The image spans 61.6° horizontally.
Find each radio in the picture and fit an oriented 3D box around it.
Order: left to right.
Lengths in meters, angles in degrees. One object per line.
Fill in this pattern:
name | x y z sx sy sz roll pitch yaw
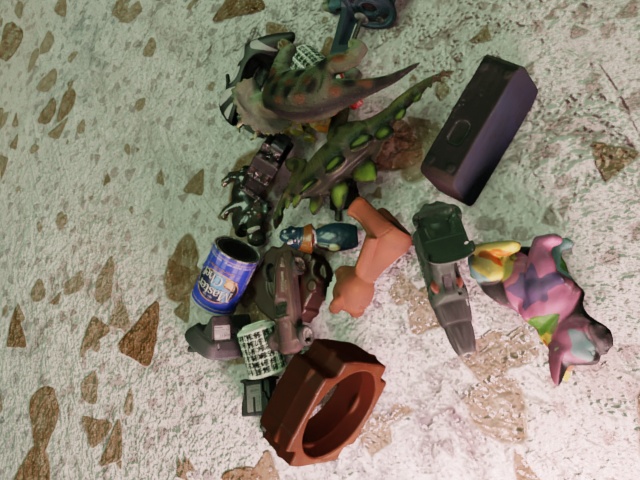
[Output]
radio | 0.268 -0.182 0.904 0.073 0.131 0.229 32 97 34

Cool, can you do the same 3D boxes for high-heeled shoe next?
high-heeled shoe | -0.148 -0.378 1.271 0.249 0.086 0.145 -24 68 32

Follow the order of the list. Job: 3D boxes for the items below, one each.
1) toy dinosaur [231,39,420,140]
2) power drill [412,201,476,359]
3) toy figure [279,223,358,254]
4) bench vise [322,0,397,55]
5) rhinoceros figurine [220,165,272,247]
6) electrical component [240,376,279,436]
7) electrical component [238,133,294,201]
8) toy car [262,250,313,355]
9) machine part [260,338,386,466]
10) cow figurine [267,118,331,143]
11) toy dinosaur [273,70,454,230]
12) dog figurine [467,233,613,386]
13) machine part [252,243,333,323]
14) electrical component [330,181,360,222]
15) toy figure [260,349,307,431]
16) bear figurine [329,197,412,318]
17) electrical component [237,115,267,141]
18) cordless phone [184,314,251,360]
toy dinosaur | -0.024 -0.274 1.008 0.405 0.131 0.192 14 69 47
power drill | 0.204 0.051 0.852 0.086 0.207 0.232 -18 57 9
toy figure | -0.002 -0.003 1.052 0.155 0.064 0.057 -2 108 3
bench vise | 0.068 -0.468 1.121 0.224 0.128 0.240 10 77 34
rhinoceros figurine | -0.160 -0.073 1.209 0.112 0.073 0.190 -18 66 18
electrical component | -0.119 0.337 1.085 0.075 0.047 0.119 -14 69 31
electrical component | -0.111 -0.165 1.146 0.134 0.058 0.115 -52 11 42
toy car | -0.067 0.119 1.035 0.089 0.053 0.202 -16 74 36
machine part | 0.008 0.274 0.919 0.087 0.201 0.201 31 97 37
cow figurine | -0.035 -0.265 1.174 0.168 0.068 0.098 0 72 33
toy dinosaur | 0.054 -0.166 1.017 0.471 0.105 0.199 -45 30 26
dog figurine | 0.326 0.105 0.810 0.192 0.108 0.219 -10 75 31
machine part | -0.062 0.089 1.105 0.179 0.056 0.179 -10 73 34
electrical component | 0.051 -0.084 1.093 0.063 0.021 0.094 -5 75 33
toy figure | -0.040 0.292 1.020 0.180 0.089 0.082 -61 10 -1
bear figurine | 0.077 0.040 0.990 0.195 0.120 0.132 -53 52 17
electrical component | -0.149 -0.272 1.262 0.102 0.045 0.078 39 102 34
cordless phone | -0.241 0.217 1.140 0.184 0.146 0.088 -18 75 35
